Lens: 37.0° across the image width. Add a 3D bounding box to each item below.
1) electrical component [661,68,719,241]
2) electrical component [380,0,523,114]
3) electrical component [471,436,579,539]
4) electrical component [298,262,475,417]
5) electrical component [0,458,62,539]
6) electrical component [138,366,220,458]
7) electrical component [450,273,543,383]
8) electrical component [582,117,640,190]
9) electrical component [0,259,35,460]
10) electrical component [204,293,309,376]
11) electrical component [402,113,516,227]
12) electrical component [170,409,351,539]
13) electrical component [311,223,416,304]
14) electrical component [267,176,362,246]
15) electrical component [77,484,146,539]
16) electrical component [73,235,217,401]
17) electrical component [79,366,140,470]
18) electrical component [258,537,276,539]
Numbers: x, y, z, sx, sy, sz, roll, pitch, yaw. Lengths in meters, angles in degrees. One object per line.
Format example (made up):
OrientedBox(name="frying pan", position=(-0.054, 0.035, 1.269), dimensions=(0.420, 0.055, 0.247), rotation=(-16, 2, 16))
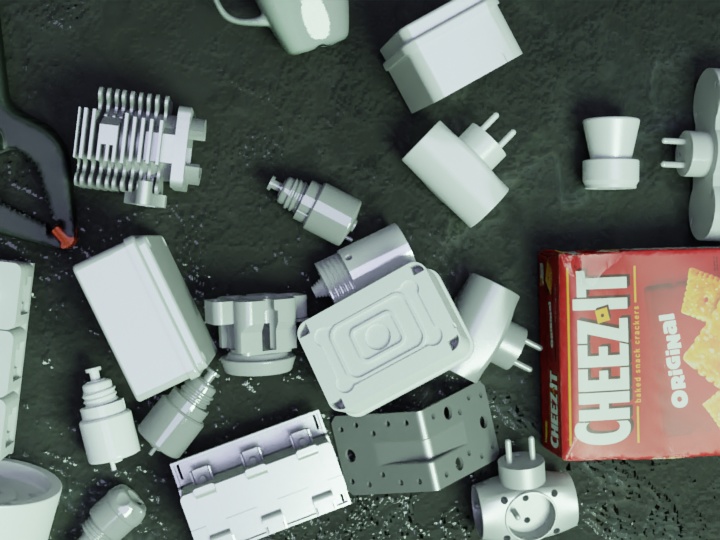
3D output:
OrientedBox(name="electrical component", position=(0.277, -0.093, 0.862), dimensions=(0.074, 0.052, 0.138), rotation=(2, 91, -6))
OrientedBox(name="electrical component", position=(0.065, -0.164, 0.810), dimensions=(0.078, 0.113, 0.057), rotation=(-30, 96, -4))
OrientedBox(name="electrical component", position=(0.129, 0.170, 0.853), dimensions=(0.077, 0.044, 0.079), rotation=(-7, 103, -5))
OrientedBox(name="electrical component", position=(0.021, 0.054, 0.814), dimensions=(0.113, 0.057, 0.078), rotation=(-29, 73, 10))
OrientedBox(name="electrical component", position=(-0.278, 0.182, 0.788), dimensions=(0.108, 0.108, 0.060), rotation=(10, 96, -6))
OrientedBox(name="electrical component", position=(-0.137, 0.109, 0.831), dimensions=(0.040, 0.040, 0.078), rotation=(38, 87, -5))
OrientedBox(name="electrical component", position=(0.106, 0.054, 0.852), dimensions=(0.079, 0.044, 0.077), rotation=(27, 88, -6))
OrientedBox(name="electrical component", position=(0.200, -0.093, 0.859), dimensions=(0.045, 0.045, 0.055), rotation=(0, 91, -6))
OrientedBox(name="electrical component", position=(-0.302, 0.064, 0.803), dimensions=(0.089, 0.062, 0.150), rotation=(7, 90, -6))
OrientedBox(name="electrical component", position=(-0.079, 0.049, 0.826), dimensions=(0.078, 0.058, 0.057), rotation=(-4, 96, -29))
OrientedBox(name="electrical component", position=(0.087, -0.088, 0.845), dimensions=(0.077, 0.043, 0.079), rotation=(44, 92, -3))
OrientedBox(name="electrical component", position=(-0.075, 0.166, 0.824), dimensions=(0.121, 0.063, 0.078), rotation=(-19, 93, -8))
OrientedBox(name="electrical component", position=(0.000, 0.000, 0.841), dimensions=(0.081, 0.043, 0.043), rotation=(-26, 93, -5))
OrientedBox(name="electrical component", position=(-0.035, -0.050, 0.838), dimensions=(0.078, 0.040, 0.040), rotation=(27, 88, -5))
OrientedBox(name="electrical component", position=(-0.197, 0.196, 0.830), dimensions=(0.061, 0.035, 0.035), rotation=(-42, 95, -1))
OrientedBox(name="electrical component", position=(-0.156, 0.032, 0.794), dimensions=(0.056, 0.109, 0.108), rotation=(-25, 93, -2))
OrientedBox(name="electrical component", position=(-0.196, 0.113, 0.825), dimensions=(0.040, 0.040, 0.078), rotation=(-14, 92, -5))
OrientedBox(name="electrical component", position=(-0.082, 0.267, 0.829), dimensions=(0.108, 0.060, 0.108), rotation=(0, 91, -6))
